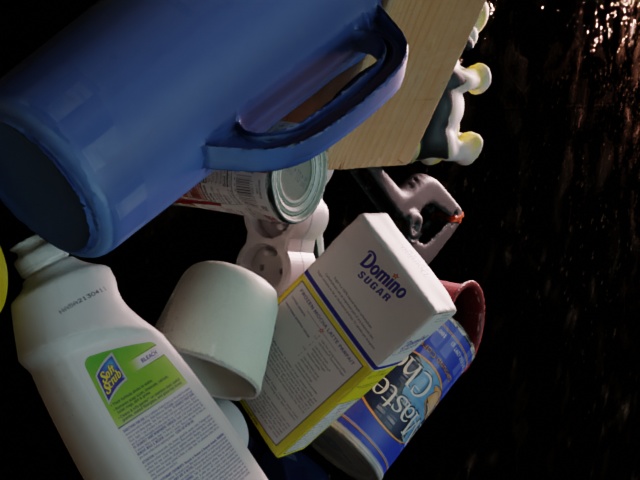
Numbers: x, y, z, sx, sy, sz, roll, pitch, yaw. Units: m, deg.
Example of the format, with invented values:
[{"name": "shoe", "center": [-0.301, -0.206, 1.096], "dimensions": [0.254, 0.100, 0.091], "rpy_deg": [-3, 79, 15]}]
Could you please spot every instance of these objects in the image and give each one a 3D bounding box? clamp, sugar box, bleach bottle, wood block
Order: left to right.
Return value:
[{"name": "bleach bottle", "center": [-0.103, 0.106, 0.635], "dimensions": [0.102, 0.068, 0.251], "rpy_deg": [-31, 92, -51]}, {"name": "sugar box", "center": [0.009, 0.071, 0.782], "dimensions": [0.176, 0.093, 0.048], "rpy_deg": [-44, 160, 24]}, {"name": "wood block", "center": [0.046, -0.158, 0.745], "dimensions": [0.090, 0.090, 0.206], "rpy_deg": [-6, 134, -37]}, {"name": "clamp", "center": [0.072, -0.022, 0.994], "dimensions": [0.209, 0.036, 0.164], "rpy_deg": [-21, 117, -50]}]

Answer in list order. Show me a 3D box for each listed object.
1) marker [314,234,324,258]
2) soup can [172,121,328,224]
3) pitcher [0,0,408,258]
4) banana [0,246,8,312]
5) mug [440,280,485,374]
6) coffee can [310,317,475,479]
[{"name": "marker", "center": [-0.006, 0.001, 0.893], "dimensions": [0.020, 0.020, 0.121], "rpy_deg": [-38, 130, -47]}, {"name": "soup can", "center": [-0.055, -0.050, 0.719], "dimensions": [0.068, 0.102, 0.068], "rpy_deg": [-22, 117, -53]}, {"name": "pitcher", "center": [-0.073, -0.096, 0.625], "dimensions": [0.242, 0.149, 0.145], "rpy_deg": [-46, 113, -32]}, {"name": "banana", "center": [-0.212, -0.010, 0.541], "dimensions": [0.069, 0.037, 0.197], "rpy_deg": [-61, 144, -29]}, {"name": "mug", "center": [0.109, 0.082, 1.042], "dimensions": [0.117, 0.082, 0.093], "rpy_deg": [34, 70, -56]}, {"name": "coffee can", "center": [0.051, 0.122, 0.914], "dimensions": [0.140, 0.103, 0.102], "rpy_deg": [-48, 138, -21]}]
